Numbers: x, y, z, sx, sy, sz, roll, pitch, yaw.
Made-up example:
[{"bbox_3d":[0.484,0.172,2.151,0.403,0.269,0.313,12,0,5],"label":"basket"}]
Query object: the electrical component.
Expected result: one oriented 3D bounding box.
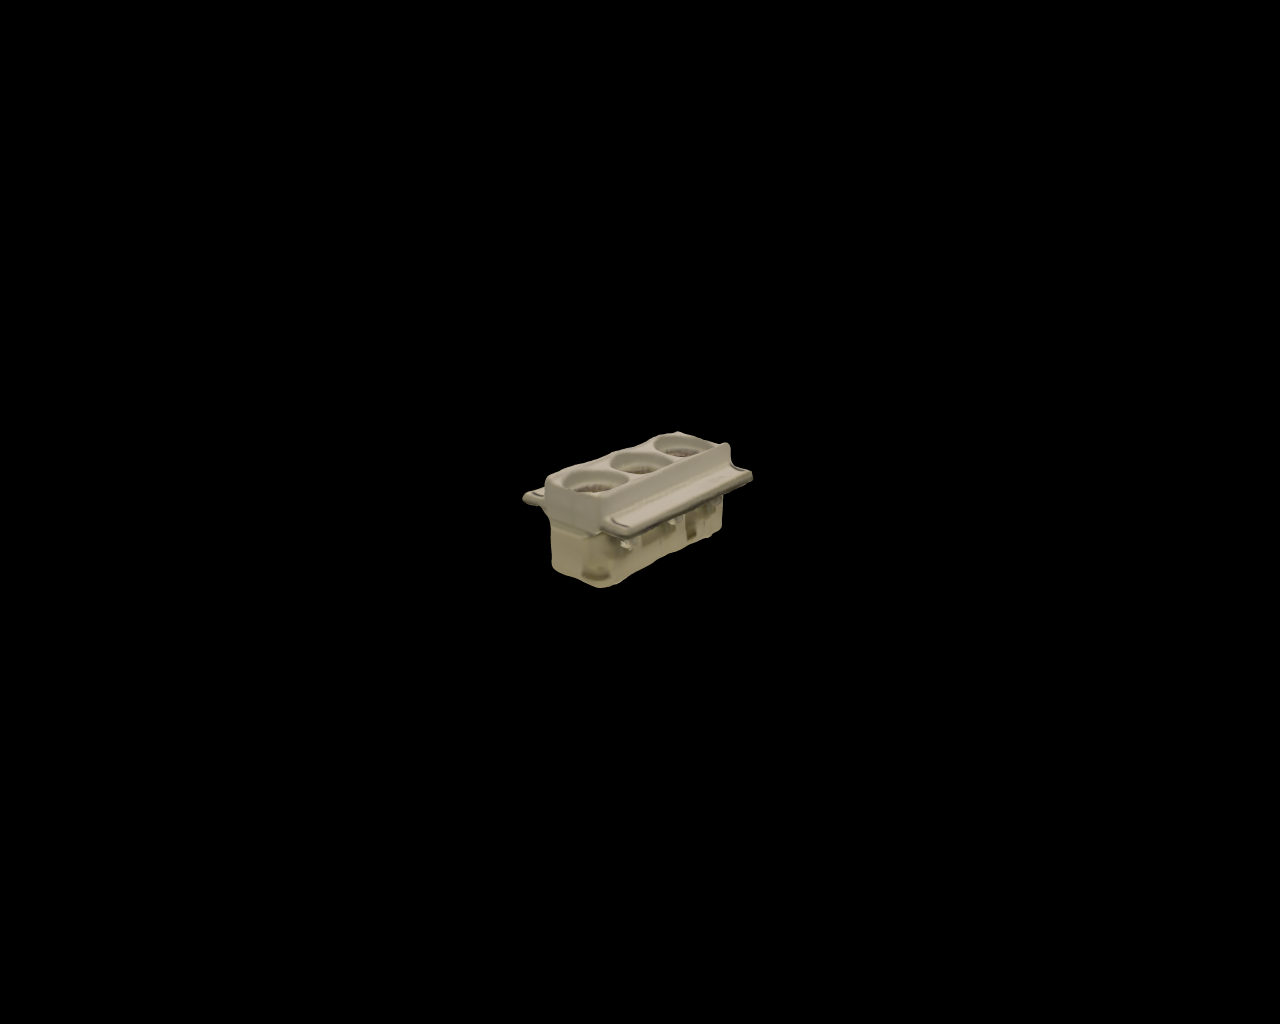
[{"bbox_3d":[0.001,-0.003,0.650,0.079,0.063,0.121,17,28,37],"label":"electrical component"}]
